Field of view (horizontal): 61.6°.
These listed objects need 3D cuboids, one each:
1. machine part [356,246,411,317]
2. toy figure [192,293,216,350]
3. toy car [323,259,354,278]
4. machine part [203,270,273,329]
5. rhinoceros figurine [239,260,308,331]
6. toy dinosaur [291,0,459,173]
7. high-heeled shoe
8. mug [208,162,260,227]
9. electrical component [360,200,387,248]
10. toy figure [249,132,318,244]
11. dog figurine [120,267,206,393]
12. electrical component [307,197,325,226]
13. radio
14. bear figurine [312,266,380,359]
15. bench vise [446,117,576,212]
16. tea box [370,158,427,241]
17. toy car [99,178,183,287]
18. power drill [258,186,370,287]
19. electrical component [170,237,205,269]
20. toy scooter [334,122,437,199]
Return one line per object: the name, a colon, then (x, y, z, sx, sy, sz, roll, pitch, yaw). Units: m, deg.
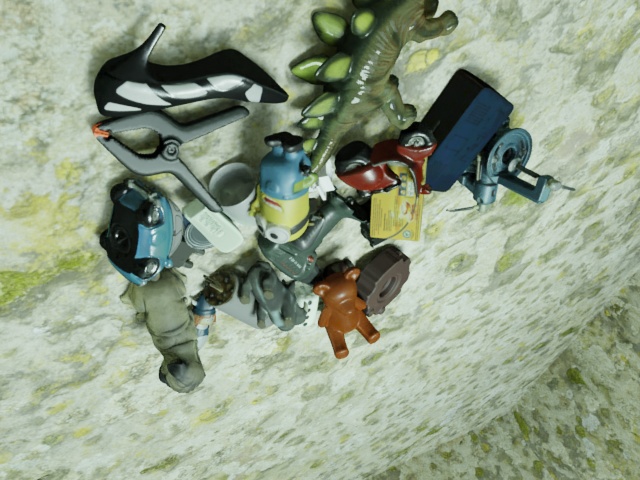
machine part: (0.149, 0.102, 1.288, 0.179, 0.056, 0.179, -36, 146, -29)
toy figure: (-0.245, 0.170, 1.091, 0.154, 0.058, 0.064, -61, 177, 30)
toy car: (0.041, 0.122, 1.266, 0.089, 0.053, 0.201, -26, 143, -17)
machine part: (-0.156, 0.124, 1.086, 0.079, 0.079, 0.243, -38, 144, 5)
rhinoceros figurine: (-0.089, 0.118, 1.066, 0.073, 0.112, 0.190, -17, 134, 19)
toy dinosaur: (0.058, -0.243, 0.815, 0.198, 0.105, 0.470, 5, 122, -34)
high-heeled shoe: (-0.164, -0.189, 0.718, 0.248, 0.086, 0.145, 16, 126, -43)
mug: (-0.120, -0.076, 0.892, 0.109, 0.081, 0.107, -44, 156, -10)
electrical component: (0.149, -0.056, 1.138, 0.134, 0.058, 0.114, -29, 146, -6)
toy figure: (-0.050, -0.074, 0.812, 0.089, 0.082, 0.180, -14, 130, -29)
dog figurine: (-0.261, 0.155, 0.943, 0.121, 0.191, 0.172, -27, 142, -10)
electrical component: (-0.037, -0.046, 0.933, 0.078, 0.045, 0.102, -8, -170, 22)
radio: (0.258, -0.202, 1.043, 0.131, 0.073, 0.229, 5, 131, -43)
bear figurine: (0.057, 0.153, 1.160, 0.120, 0.132, 0.195, -23, 151, -12)
bench vise: (0.382, -0.132, 1.096, 0.129, 0.241, 0.223, -5, 119, -30)
tea box: (0.147, -0.089, 1.007, 0.098, 0.068, 0.169, 7, 115, 11)
toy car: (-0.265, -0.019, 0.827, 0.103, 0.109, 0.161, -24, 138, -54)
power drill: (-0.002, -0.003, 1.071, 0.207, 0.086, 0.231, -37, 144, 17)
electrical component: (-0.250, 0.022, 0.940, 0.063, 0.021, 0.094, -46, 143, 16)
toy scooter: (0.122, -0.118, 0.921, 0.184, 0.075, 0.135, -16, 129, 26)
